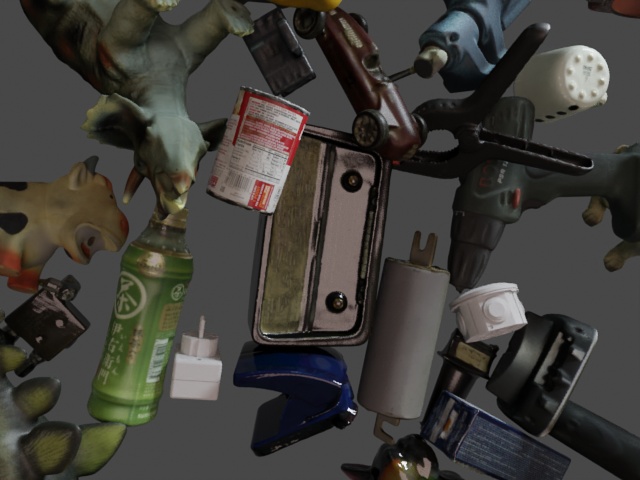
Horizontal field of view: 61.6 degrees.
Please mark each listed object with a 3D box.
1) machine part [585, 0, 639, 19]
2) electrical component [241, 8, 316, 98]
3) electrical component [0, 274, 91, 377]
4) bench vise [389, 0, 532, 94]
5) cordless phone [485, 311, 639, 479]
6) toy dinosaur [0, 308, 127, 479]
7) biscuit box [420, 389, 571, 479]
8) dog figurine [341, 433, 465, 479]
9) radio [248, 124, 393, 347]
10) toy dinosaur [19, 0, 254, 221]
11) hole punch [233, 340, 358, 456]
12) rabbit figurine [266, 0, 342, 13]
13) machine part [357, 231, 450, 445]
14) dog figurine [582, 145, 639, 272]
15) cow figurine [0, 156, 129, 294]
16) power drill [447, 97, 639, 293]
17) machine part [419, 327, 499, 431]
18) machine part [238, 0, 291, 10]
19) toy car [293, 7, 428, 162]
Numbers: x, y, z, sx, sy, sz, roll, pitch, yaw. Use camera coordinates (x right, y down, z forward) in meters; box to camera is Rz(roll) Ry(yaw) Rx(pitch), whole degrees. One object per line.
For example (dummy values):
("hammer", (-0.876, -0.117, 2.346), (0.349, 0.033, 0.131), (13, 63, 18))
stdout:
("machine part", (0.420, -0.310, 0.592), (0.201, 0.201, 0.087), (-3, 98, -14))
("electrical component", (-0.040, -0.183, 0.531), (0.048, 0.119, 0.074), (-28, 104, 10))
("electrical component", (-0.280, 0.081, 0.535), (0.102, 0.045, 0.078), (-35, 100, -9))
("bench vise", (0.140, -0.283, 0.559), (0.223, 0.129, 0.240), (-41, 120, -15))
("cordless phone", (0.301, 0.173, 0.609), (0.088, 0.184, 0.146), (33, 86, -46))
("toy dinosaur", (-0.275, 0.223, 0.489), (0.199, 0.105, 0.470), (-11, 109, 0))
("biscuit box", (0.211, 0.245, 0.633), (0.202, 0.059, 0.063), (33, 83, -29))
("dog figurine", (0.122, 0.332, 0.624), (0.219, 0.108, 0.191), (22, 92, -10))
("radio", (-0.001, -0.002, 0.580), (0.131, 0.073, 0.229), (7, 93, -14))
("toy dinosaur", (-0.204, -0.204, 0.490), (0.405, 0.131, 0.192), (51, 127, 4))
("hole punch", (-0.028, 0.146, 0.562), (0.116, 0.142, 0.092), (-20, 95, 0))
("rabbit figurine", (-0.005, -0.307, 0.484), (0.162, 0.122, 0.173), (19, 73, -19))
("machine part", (0.094, 0.109, 0.612), (0.079, 0.079, 0.243), (10, 93, -14))
("dog figurine", (0.424, -0.031, 0.621), (0.121, 0.191, 0.172), (-32, 99, -9))
("cow figurine", (-0.277, -0.020, 0.503), (0.195, 0.085, 0.127), (8, 66, -2))
("power drill", (0.260, -0.043, 0.623), (0.207, 0.086, 0.232), (6, 87, 12))
("machine part", (0.164, 0.180, 0.655), (0.084, 0.039, 0.139), (25, 87, -23))
("machine part", (-0.058, -0.330, 0.551), (0.179, 0.056, 0.179), (-1, 96, -14))
("toy car", (0.044, -0.169, 0.545), (0.089, 0.053, 0.202), (-10, 69, -46))
